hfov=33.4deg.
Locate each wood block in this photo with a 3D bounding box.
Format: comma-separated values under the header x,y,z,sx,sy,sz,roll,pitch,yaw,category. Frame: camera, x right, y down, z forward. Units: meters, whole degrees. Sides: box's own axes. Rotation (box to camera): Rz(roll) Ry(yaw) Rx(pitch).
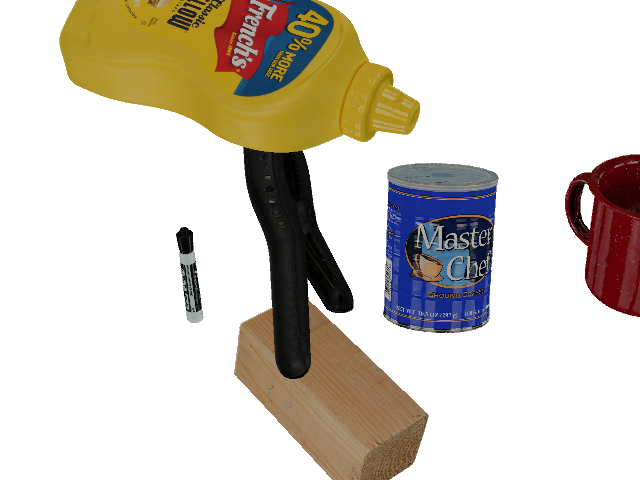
x,y,z,sx,sy,sz,roll,pitch,yaw,category
0.007,0.164,1.143,0.090,0.090,0.206,-25,52,-32,wood block

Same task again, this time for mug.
x,y,z,sx,sy,sz,roll,pitch,yaw,category
0.215,-0.006,0.725,0.093,0.081,0.117,-27,40,-35,mug

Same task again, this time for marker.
x,y,z,sx,sy,sz,roll,pitch,yaw,category
-0.148,0.039,1.206,0.020,0.121,0.020,-2,31,1,marker

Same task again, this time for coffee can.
x,y,z,sx,sy,sz,roll,pitch,yaw,category
0.112,0.005,1.009,0.103,0.140,0.103,1,15,0,coffee can

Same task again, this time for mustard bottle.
x,y,z,sx,sy,sz,roll,pitch,yaw,category
-0.037,-0.096,0.576,0.192,0.096,0.058,22,-34,16,mustard bottle

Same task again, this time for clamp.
x,y,z,sx,sy,sz,roll,pitch,yaw,category
-0.020,-0.013,0.823,0.036,0.210,0.164,-11,4,16,clamp
